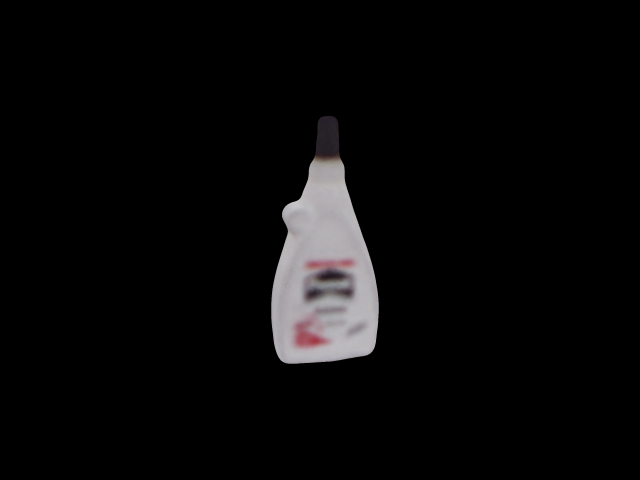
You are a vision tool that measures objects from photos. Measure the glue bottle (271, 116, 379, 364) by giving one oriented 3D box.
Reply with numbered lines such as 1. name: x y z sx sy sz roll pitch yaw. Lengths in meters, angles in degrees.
1. glue bottle: 0.004 0.001 0.400 0.078 0.173 0.037 -5 19 -15
